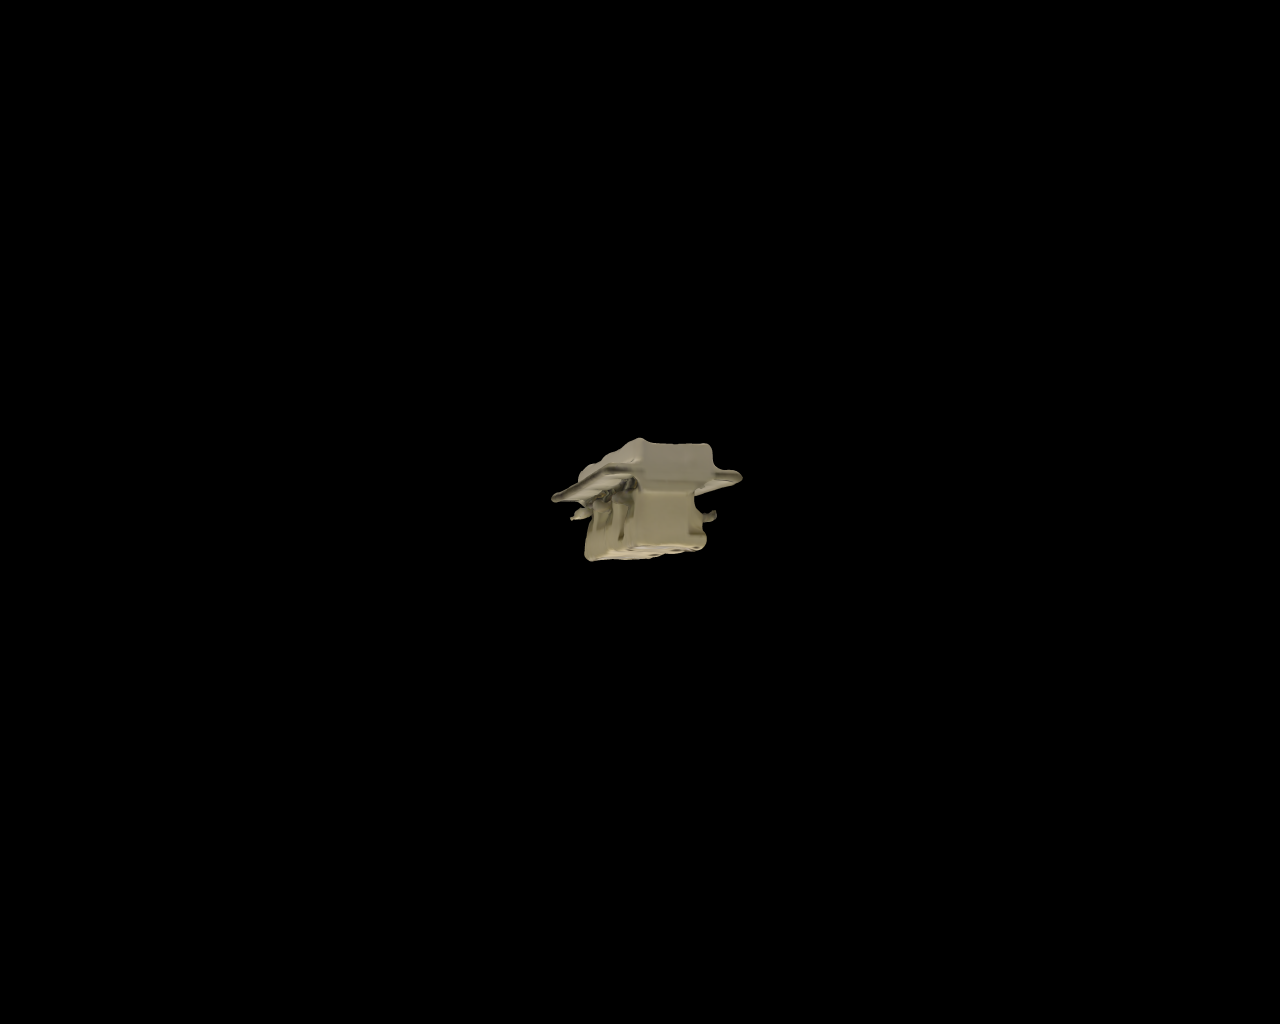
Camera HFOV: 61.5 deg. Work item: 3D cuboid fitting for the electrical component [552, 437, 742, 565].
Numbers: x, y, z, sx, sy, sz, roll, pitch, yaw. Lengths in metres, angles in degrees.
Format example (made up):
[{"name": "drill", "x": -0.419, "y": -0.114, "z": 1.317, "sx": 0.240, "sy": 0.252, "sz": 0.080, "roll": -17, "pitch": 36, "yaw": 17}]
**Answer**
[{"name": "electrical component", "x": 0.001, "y": -0.003, "z": 0.650, "sx": 0.079, "sy": 0.063, "sz": 0.121, "roll": 2, "pitch": -7, "yaw": -19}]
